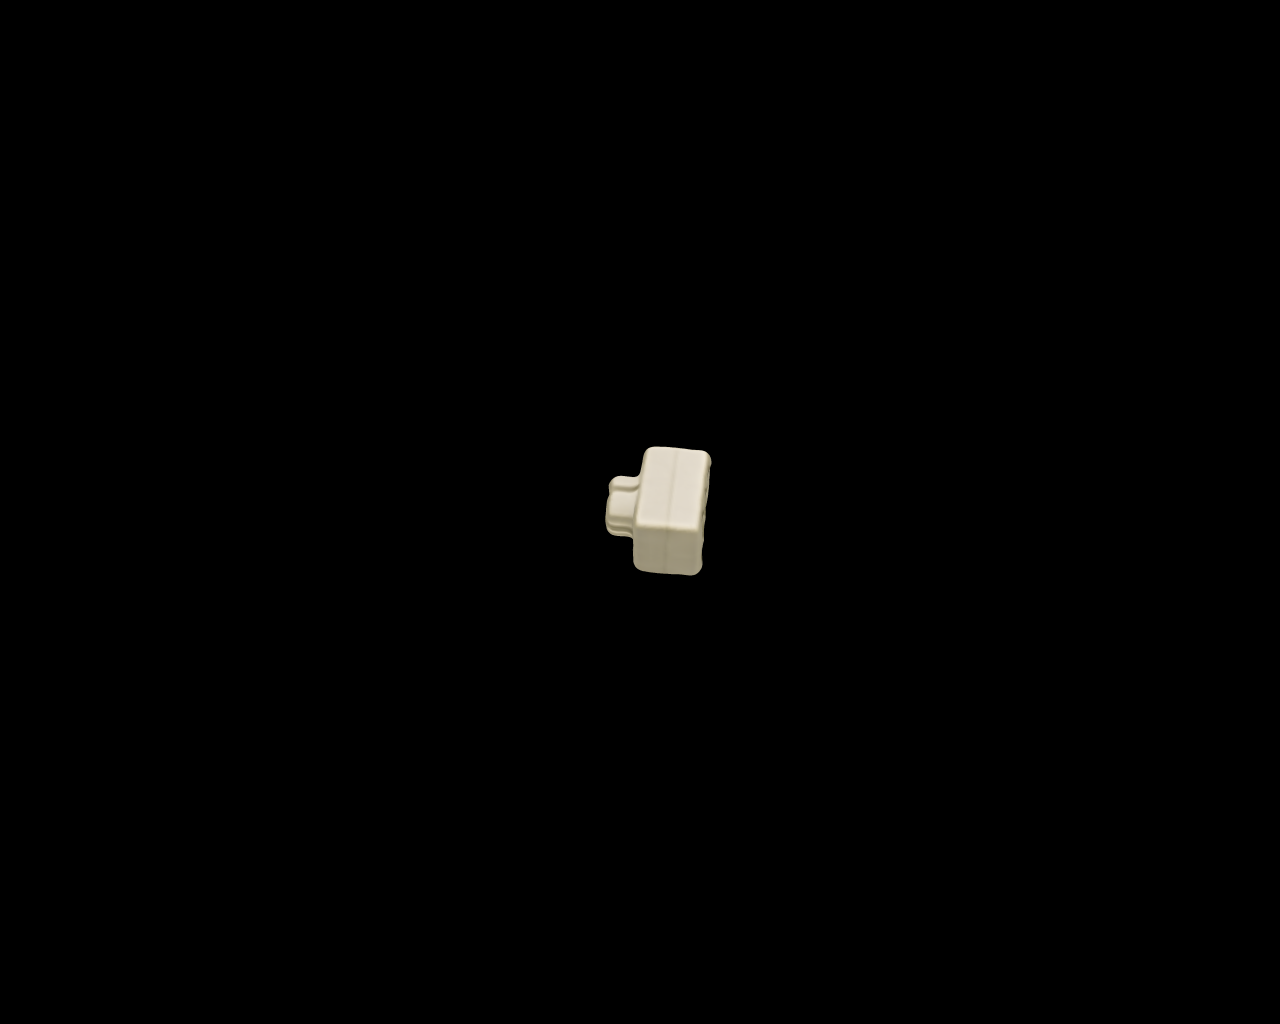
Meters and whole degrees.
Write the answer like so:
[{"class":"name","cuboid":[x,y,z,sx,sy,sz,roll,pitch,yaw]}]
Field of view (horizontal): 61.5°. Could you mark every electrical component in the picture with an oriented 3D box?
[{"class":"electrical component","cuboid":[0.001,-0.003,0.650,0.077,0.066,0.047,5,-39,4]}]
